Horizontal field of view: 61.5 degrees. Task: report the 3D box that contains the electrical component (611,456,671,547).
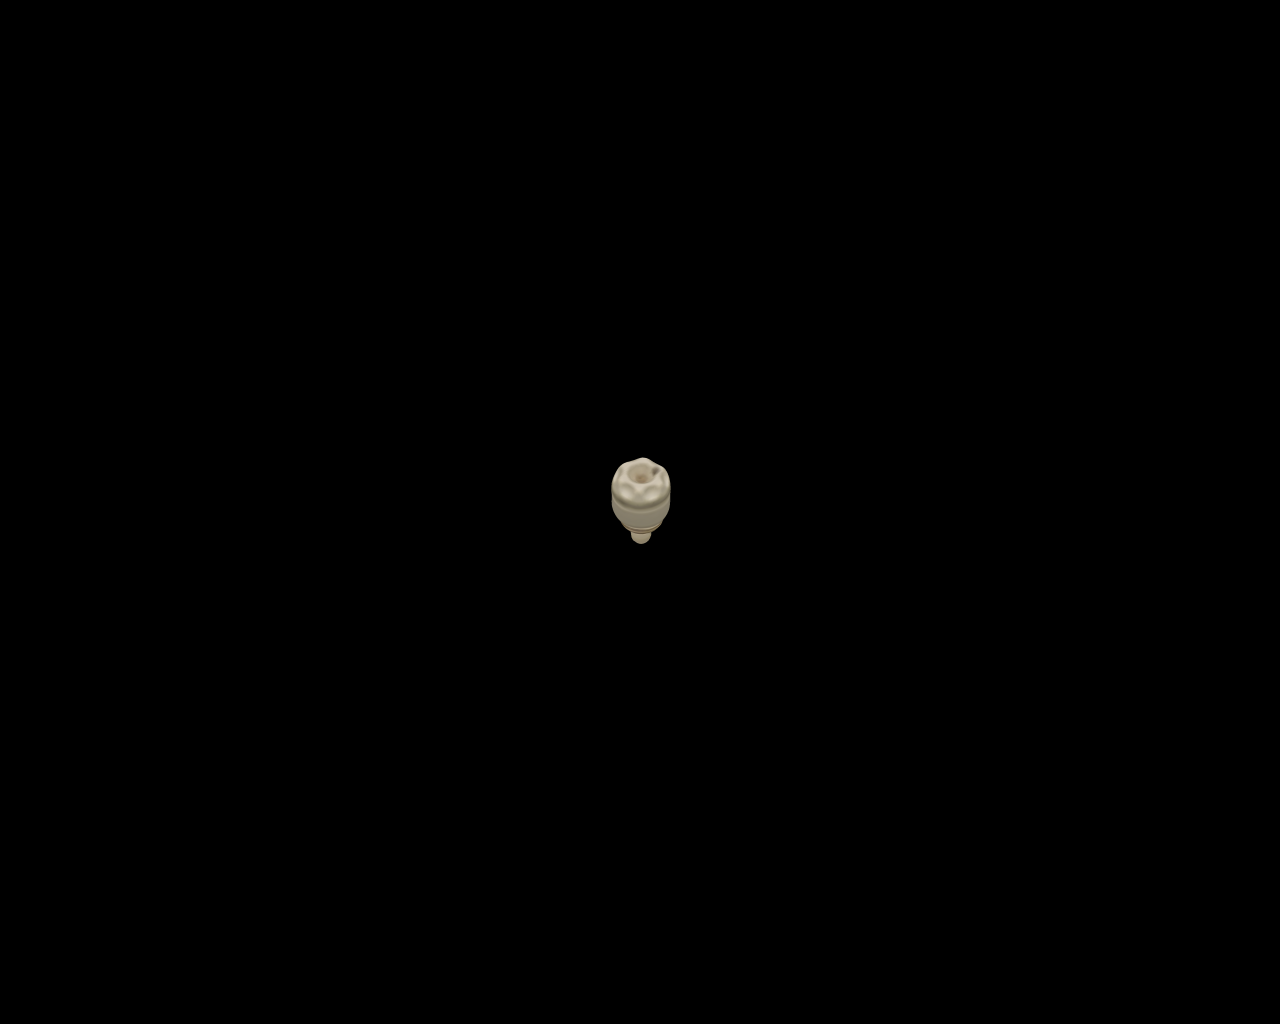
[{"bbox_3d":[0.001,-0.003,0.650,0.035,0.035,0.061,0,-42,0],"label":"electrical component"}]
